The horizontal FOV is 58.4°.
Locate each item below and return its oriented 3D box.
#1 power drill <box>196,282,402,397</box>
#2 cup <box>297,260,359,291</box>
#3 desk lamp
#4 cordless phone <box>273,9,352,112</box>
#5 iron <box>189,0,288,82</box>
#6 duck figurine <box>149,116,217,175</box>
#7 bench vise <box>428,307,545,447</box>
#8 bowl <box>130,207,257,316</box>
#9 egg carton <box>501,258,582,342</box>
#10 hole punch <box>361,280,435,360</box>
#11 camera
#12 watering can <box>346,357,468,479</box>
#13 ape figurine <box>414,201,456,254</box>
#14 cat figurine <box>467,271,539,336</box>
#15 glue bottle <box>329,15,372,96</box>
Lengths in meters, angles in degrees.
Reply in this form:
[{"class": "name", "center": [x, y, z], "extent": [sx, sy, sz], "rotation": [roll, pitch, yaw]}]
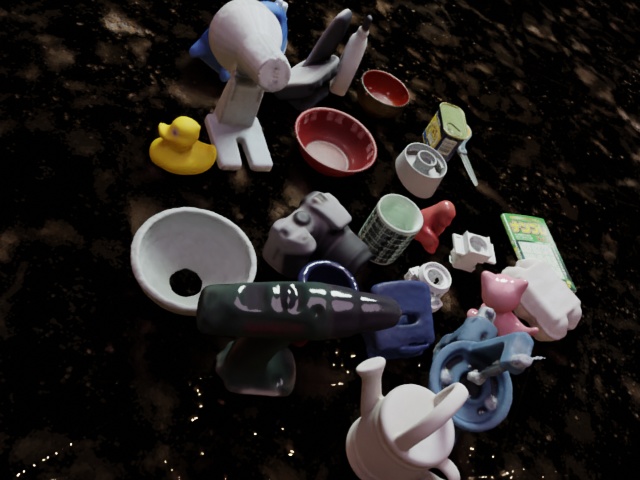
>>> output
[{"class": "power drill", "center": [-0.043, 0.117, 0.699], "extent": [0.230, 0.208, 0.075], "rotation": [9, 51, -19]}, {"class": "cup", "center": [0.010, 0.095, 0.818], "extent": [0.118, 0.095, 0.092], "rotation": [29, 48, -3]}, {"class": "desk lamp", "center": [-0.116, -0.257, 0.949], "extent": [0.118, 0.213, 0.203], "rotation": [-4, 57, -28]}, {"class": "cordless phone", "center": [-0.009, -0.349, 1.092], "extent": [0.094, 0.185, 0.148], "rotation": [33, 48, 1]}, {"class": "iron", "center": [-0.125, -0.405, 1.109], "extent": [0.118, 0.141, 0.259], "rotation": [40, 48, 7]}, {"class": "duck figurine", "center": [-0.213, -0.156, 0.911], "extent": [0.105, 0.086, 0.077], "rotation": [9, 52, -20]}, {"class": "bench vise", "center": [0.214, 0.158, 0.784], "extent": [0.122, 0.219, 0.207], "rotation": [17, 49, -13]}, {"class": "bowl", "center": [-0.176, 0.041, 0.784], "extent": [0.168, 0.074, 0.167], "rotation": [13, 50, -16]}, {"class": "egg carton", "center": [0.386, 0.104, 1.011], "extent": [0.107, 0.069, 0.150], "rotation": [-23, 67, -37]}, {"class": "hole punch", "center": [0.119, 0.120, 0.854], "extent": [0.109, 0.091, 0.101], "rotation": [-1, 56, -26]}, {"class": "camera", "center": [0.008, 0.003, 0.885], "extent": [0.136, 0.100, 0.143], "rotation": [42, 49, 10]}, {"class": "watering can", "center": [0.106, 0.224, 0.698], "extent": [0.173, 0.194, 0.101], "rotation": [33, 48, 1]}, {"class": "ape figurine", "center": [0.206, -0.033, 1.014], "extent": [0.078, 0.092, 0.076], "rotation": [-23, 67, -37]}, {"class": "cat figurine", "center": [0.302, 0.111, 0.931], "extent": [0.067, 0.117, 0.127], "rotation": [-16, 63, -34]}, {"class": "glue bottle", "center": [0.067, -0.380, 1.161], "extent": [0.037, 0.173, 0.078], "rotation": [17, 49, -13]}]
